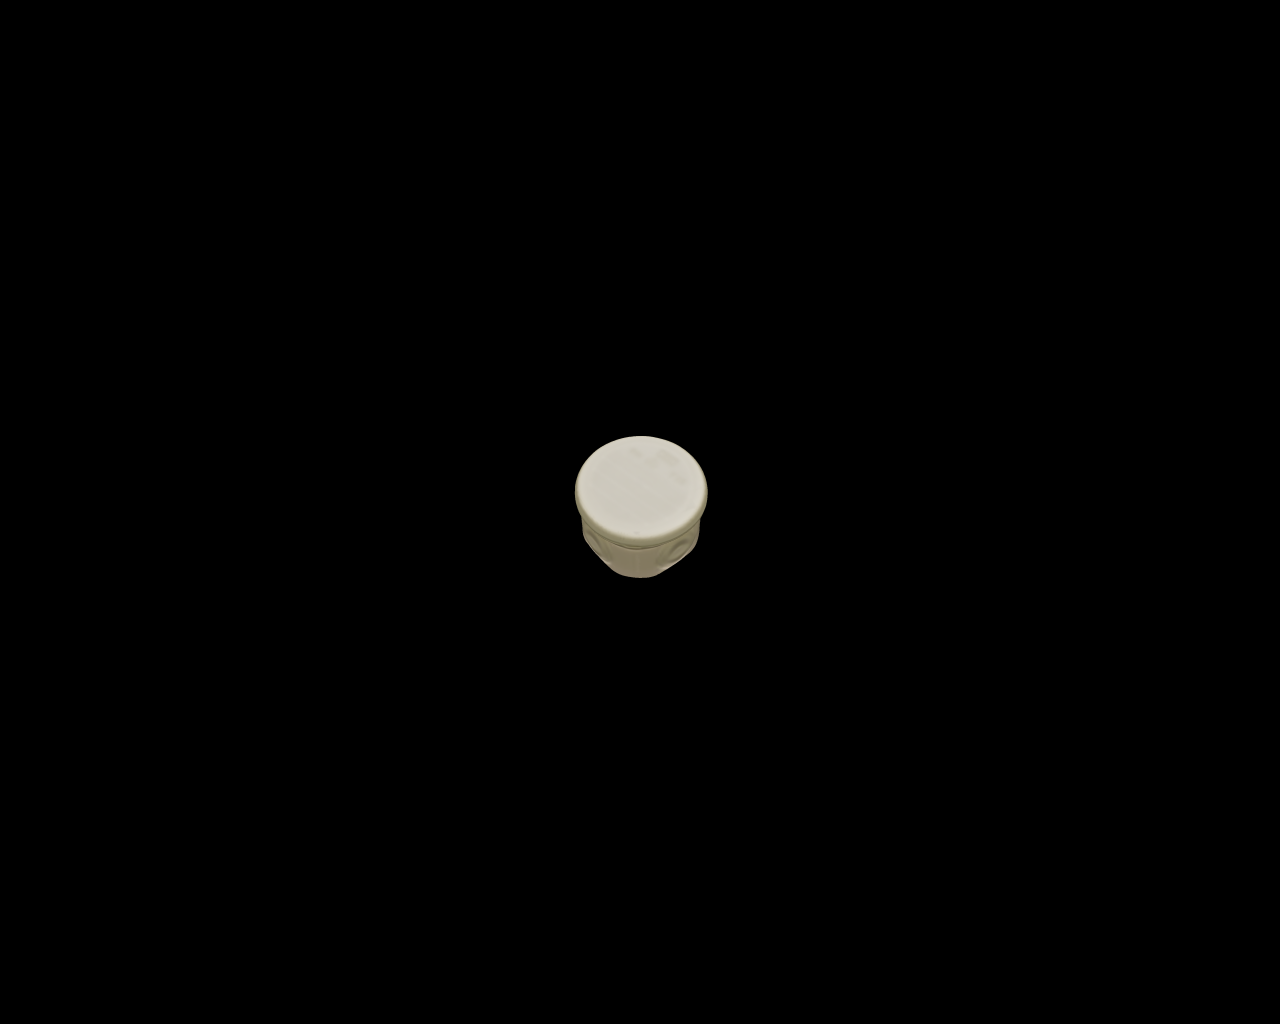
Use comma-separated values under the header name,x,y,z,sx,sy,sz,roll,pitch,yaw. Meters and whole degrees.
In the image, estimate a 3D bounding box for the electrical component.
name,x,y,z,sx,sy,sz,roll,pitch,yaw
electrical component,0.001,-0.003,0.650,0.080,0.080,0.050,0,-35,0
